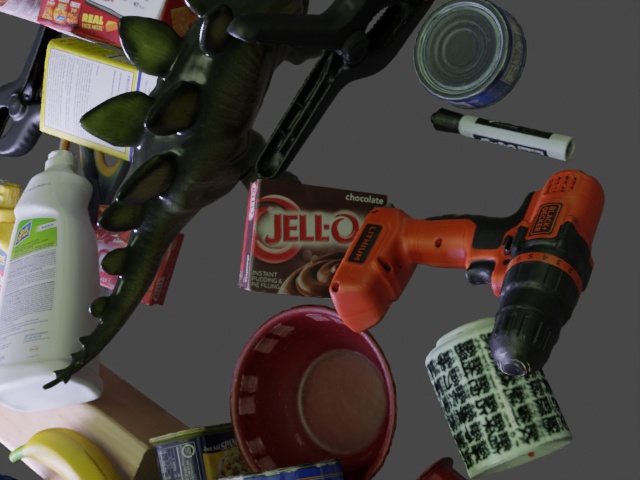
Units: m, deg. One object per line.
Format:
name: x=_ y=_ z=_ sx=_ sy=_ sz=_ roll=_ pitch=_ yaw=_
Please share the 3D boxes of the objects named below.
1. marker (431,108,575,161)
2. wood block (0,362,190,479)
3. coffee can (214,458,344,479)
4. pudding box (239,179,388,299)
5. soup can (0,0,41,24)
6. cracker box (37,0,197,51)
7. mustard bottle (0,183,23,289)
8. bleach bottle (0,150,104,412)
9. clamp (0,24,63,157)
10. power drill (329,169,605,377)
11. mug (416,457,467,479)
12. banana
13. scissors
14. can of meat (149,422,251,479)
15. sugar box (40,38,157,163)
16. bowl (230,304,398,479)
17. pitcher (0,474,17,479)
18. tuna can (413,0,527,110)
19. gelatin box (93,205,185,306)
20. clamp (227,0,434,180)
marker: x=0.140 y=-0.084 z=0.834 sx=0.121 sy=0.020 sz=0.020 roll=18 pitch=95 yaw=33
wood block: x=-0.216 y=0.178 z=0.999 sx=0.206 sy=0.090 sz=0.090 roll=29 pitch=100 yaw=32
coffee can: x=-0.023 y=0.240 z=0.791 sx=0.103 sy=0.102 sz=0.140 roll=-17 pitch=76 yaw=31
pudding box: x=-0.006 y=0.001 z=0.870 sx=0.039 sy=0.113 sz=0.090 roll=-177 pitch=93 yaw=-72
soup can: x=-0.310 y=-0.265 z=1.095 sx=0.069 sy=0.102 sz=0.068 roll=-4 pitch=84 yaw=33
cracker box: x=-0.168 y=-0.288 z=1.024 sx=0.164 sy=0.072 sz=0.214 roll=20 pitch=95 yaw=32
mustard bottle: x=-0.313 y=0.038 z=1.071 sx=0.096 sy=0.058 sz=0.192 roll=18 pitch=108 yaw=38
bleach bottle: x=-0.242 y=0.026 z=0.981 sx=0.103 sy=0.068 sz=0.251 roll=-14 pitch=58 yaw=22
clamp: x=-0.300 y=-0.135 z=1.116 sx=0.172 sy=0.039 sz=0.120 roll=-46 pitch=59 yaw=24
power drill: x=0.103 y=0.027 z=0.776 sx=0.188 sy=0.057 sz=0.184 roll=-4 pitch=38 yaw=35
mug: x=0.092 y=0.231 z=0.787 sx=0.082 sy=0.093 sz=0.117 roll=36 pitch=73 yaw=25
banana: x=-0.191 y=0.219 z=0.904 sx=0.198 sy=0.037 sz=0.070 roll=40 pitch=120 yaw=30
scissors: x=-0.205 y=-0.030 z=1.056 sx=0.096 sy=0.016 sz=0.202 roll=-32 pitch=72 yaw=24
can of meat: x=-0.091 y=0.202 z=0.909 sx=0.058 sy=0.101 sz=0.084 roll=-19 pitch=77 yaw=30
sugar box: x=-0.182 y=-0.126 z=1.008 sx=0.176 sy=0.048 sz=0.093 roll=19 pitch=113 yaw=21
bowl: x=0.005 y=0.135 z=0.879 sx=0.162 sy=0.055 sz=0.162 roll=-4 pitch=83 yaw=33
pitcher: x=-0.255 y=0.287 z=0.922 sx=0.145 sy=0.242 sz=0.149 roll=13 pitch=92 yaw=33
tuna can: x=0.117 y=-0.149 z=0.846 sx=0.086 sy=0.033 sz=0.086 roll=-4 pitch=83 yaw=33
gelatin box: x=-0.180 y=0.014 z=1.019 sx=0.089 sy=0.030 sz=0.073 roll=21 pitch=96 yaw=22
clamp: x=0.013 y=-0.159 z=0.839 sx=0.209 sy=0.164 sz=0.036 roll=-42 pitch=60 yaw=-16
